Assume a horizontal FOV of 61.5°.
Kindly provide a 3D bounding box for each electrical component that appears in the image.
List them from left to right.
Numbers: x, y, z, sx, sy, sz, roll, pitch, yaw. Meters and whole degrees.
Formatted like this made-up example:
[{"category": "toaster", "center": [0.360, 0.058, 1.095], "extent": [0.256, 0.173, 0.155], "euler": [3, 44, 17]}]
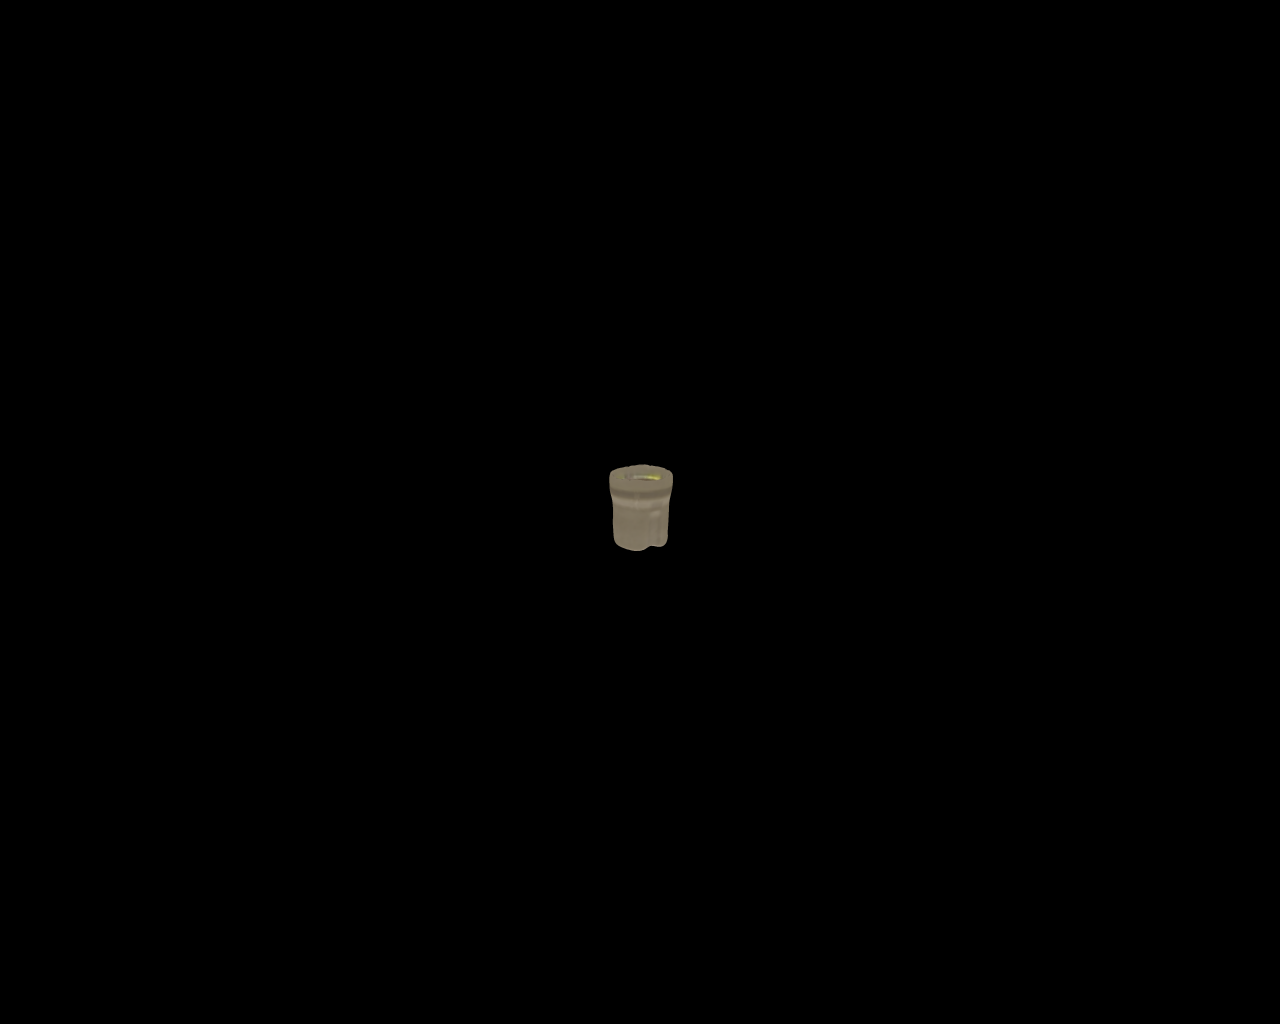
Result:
[{"category": "electrical component", "center": [0.001, -0.003, 0.650], "extent": [0.040, 0.046, 0.040], "euler": [0, 15, 0]}]
